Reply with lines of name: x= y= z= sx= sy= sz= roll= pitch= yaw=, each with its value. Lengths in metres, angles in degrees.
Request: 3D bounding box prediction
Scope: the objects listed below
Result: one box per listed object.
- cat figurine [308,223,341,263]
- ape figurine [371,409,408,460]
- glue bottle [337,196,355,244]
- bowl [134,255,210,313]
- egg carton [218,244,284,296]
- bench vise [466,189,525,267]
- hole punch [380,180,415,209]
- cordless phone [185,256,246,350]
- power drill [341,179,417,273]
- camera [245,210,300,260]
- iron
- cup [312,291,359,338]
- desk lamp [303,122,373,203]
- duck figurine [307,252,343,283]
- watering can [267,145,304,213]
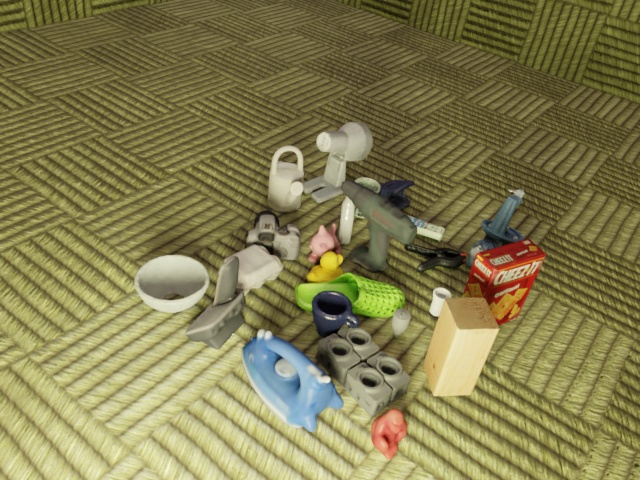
cat figurine: x=0.014 y=0.005 z=1.498 sx=0.067 sy=0.118 sz=0.128 roll=20 pitch=39 yaw=15
ape figurine: x=0.136 y=0.358 z=1.092 sx=0.078 sy=0.092 sz=0.076 roll=-11 pitch=42 yaw=-23
glue bottle: x=0.074 y=-0.075 z=1.567 sx=0.037 sy=0.173 sz=0.078 roll=4 pitch=38 yaw=-5
bowl: x=-0.341 y=0.113 z=1.327 sx=0.167 sy=0.075 sz=0.167 roll=5 pitch=38 yaw=-4
egg carton: x=-0.171 y=0.073 z=1.415 sx=0.107 sy=0.069 sz=0.151 roll=34 pitch=45 yaw=29
bench vise: x=0.487 y=-0.019 z=1.536 sx=0.121 sy=0.220 sz=0.208 roll=22 pitch=40 yaw=17
hole punch: x=0.221 y=-0.149 z=1.756 sx=0.100 sy=0.091 sz=0.109 roll=34 pitch=44 yaw=29
cordless phone: x=-0.223 y=0.129 z=1.239 sx=0.094 sy=0.185 sz=0.148 roll=20 pitch=39 yaw=14
power drill: x=0.137 y=-0.028 z=1.490 sx=0.229 sy=0.208 sz=0.076 roll=28 pitch=42 yaw=24
camera: x=-0.125 y=-0.024 z=1.523 sx=0.143 sy=0.101 sz=0.136 roll=3 pitch=38 yaw=-7
iron: x=-0.071 y=0.253 z=1.146 sx=0.257 sy=0.141 sz=0.119 roll=34 pitch=45 yaw=29
cup: x=0.034 y=0.182 z=1.295 sx=0.117 sy=0.095 sz=0.092 roll=27 pitch=41 yaw=22
desk lamp: x=0.051 y=-0.246 z=1.747 sx=0.204 sy=0.213 sz=0.117 roll=-27 pitch=50 yaw=-37
duck figurine: x=0.016 y=0.070 z=1.441 sx=0.105 sy=0.086 sz=0.077 roll=-21 pitch=46 yaw=-32
watering can: x=-0.092 y=-0.180 z=1.651 sx=0.101 sy=0.194 sz=0.172 roll=-25 pitch=49 yaw=-36
